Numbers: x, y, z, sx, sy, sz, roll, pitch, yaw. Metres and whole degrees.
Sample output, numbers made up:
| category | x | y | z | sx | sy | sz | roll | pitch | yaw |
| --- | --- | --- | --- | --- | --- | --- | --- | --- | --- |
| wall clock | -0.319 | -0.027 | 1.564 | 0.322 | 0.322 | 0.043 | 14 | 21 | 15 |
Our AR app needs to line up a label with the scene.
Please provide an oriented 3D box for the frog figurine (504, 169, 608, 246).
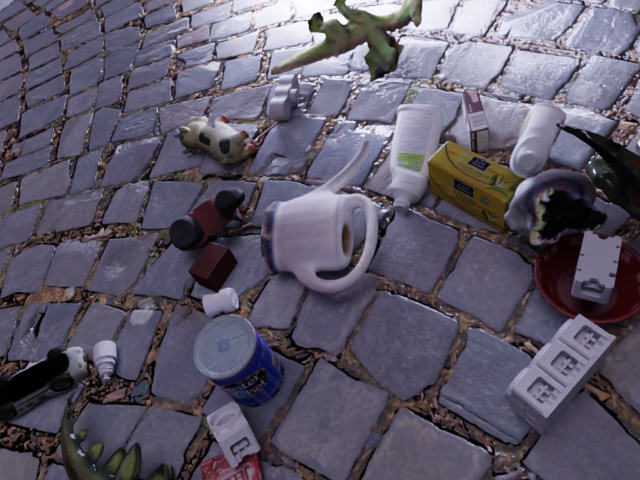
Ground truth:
| category | x | y | z | sx | sy | sz | roll | pitch | yaw |
| --- | --- | --- | --- | --- | --- | --- | --- | --- | --- |
| frog figurine | 0.370 | -0.061 | 0.848 | 0.136 | 0.122 | 0.161 | -39 | 8 | 13 |

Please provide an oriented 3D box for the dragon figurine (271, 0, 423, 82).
| category | x | y | z | sx | sy | sz | roll | pitch | yaw |
| --- | --- | --- | --- | --- | --- | --- | --- | --- | --- |
| dragon figurine | 0.093 | -0.493 | 1.307 | 0.411 | 0.120 | 0.246 | -42 | 61 | -3 |

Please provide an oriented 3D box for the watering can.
| category | x | y | z | sx | sy | sz | roll | pitch | yaw |
| --- | --- | --- | --- | --- | --- | --- | --- | --- | --- |
| watering can | 0.003 | -0.050 | 0.995 | 0.224 | 0.102 | 0.356 | -5 | 54 | 16 |
